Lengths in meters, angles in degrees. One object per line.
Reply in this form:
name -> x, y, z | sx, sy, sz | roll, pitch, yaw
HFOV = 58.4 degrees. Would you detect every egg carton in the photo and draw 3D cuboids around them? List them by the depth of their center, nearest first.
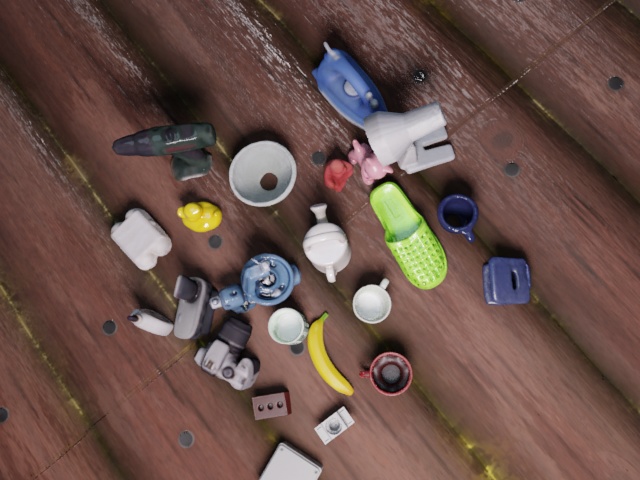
egg carton -> -0.440, -0.004, 1.415 | 0.150, 0.069, 0.107 | 43, 86, 13

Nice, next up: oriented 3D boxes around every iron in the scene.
iron -> 0.089, -0.368, 1.393 | 0.118, 0.141, 0.258 | -40, 76, -3

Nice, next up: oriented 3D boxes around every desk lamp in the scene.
desk lamp -> 0.206, -0.238, 1.314 | 0.203, 0.214, 0.118 | -18, 76, 3

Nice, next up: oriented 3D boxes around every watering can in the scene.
watering can -> 0.010, 0.005, 1.294 | 0.101, 0.194, 0.172 | -32, 76, -1

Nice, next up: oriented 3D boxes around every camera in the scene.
camera -> -0.200, 0.254, 1.313 | 0.143, 0.101, 0.137 | 27, 82, 12

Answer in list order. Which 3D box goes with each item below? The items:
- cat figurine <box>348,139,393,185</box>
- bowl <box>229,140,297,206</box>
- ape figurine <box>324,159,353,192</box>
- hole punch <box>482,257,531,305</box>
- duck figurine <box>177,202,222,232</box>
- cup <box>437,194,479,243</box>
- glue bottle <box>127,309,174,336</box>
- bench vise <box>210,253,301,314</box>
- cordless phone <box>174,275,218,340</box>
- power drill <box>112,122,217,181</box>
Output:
cat figurine -> 0.118, -0.188, 1.363 | 0.067, 0.118, 0.127 | -36, 76, -2
bowl -> -0.134, -0.154, 1.408 | 0.167, 0.075, 0.167 | -1, 78, 7
ape figurine -> 0.042, -0.167, 1.381 | 0.078, 0.092, 0.076 | -21, 76, 2
hole punch -> 0.420, 0.090, 1.279 | 0.101, 0.091, 0.109 | -3, 77, 6
duck figurine -> -0.298, -0.064, 1.402 | 0.104, 0.086, 0.077 | 1, 78, 7
cup -> 0.320, -0.040, 1.318 | 0.091, 0.095, 0.117 | -26, 76, 1
glue bottle -> -0.400, 0.185, 1.315 | 0.078, 0.173, 0.037 | 31, 83, 13
bench vise -> -0.148, 0.109, 1.277 | 0.207, 0.220, 0.121 | -41, 76, -3
cordless phone -> -0.308, 0.150, 1.305 | 0.094, 0.185, 0.148 | 6, 78, 9
power drill -> -0.350, -0.214, 1.378 | 0.229, 0.208, 0.075 | -15, 76, 4
